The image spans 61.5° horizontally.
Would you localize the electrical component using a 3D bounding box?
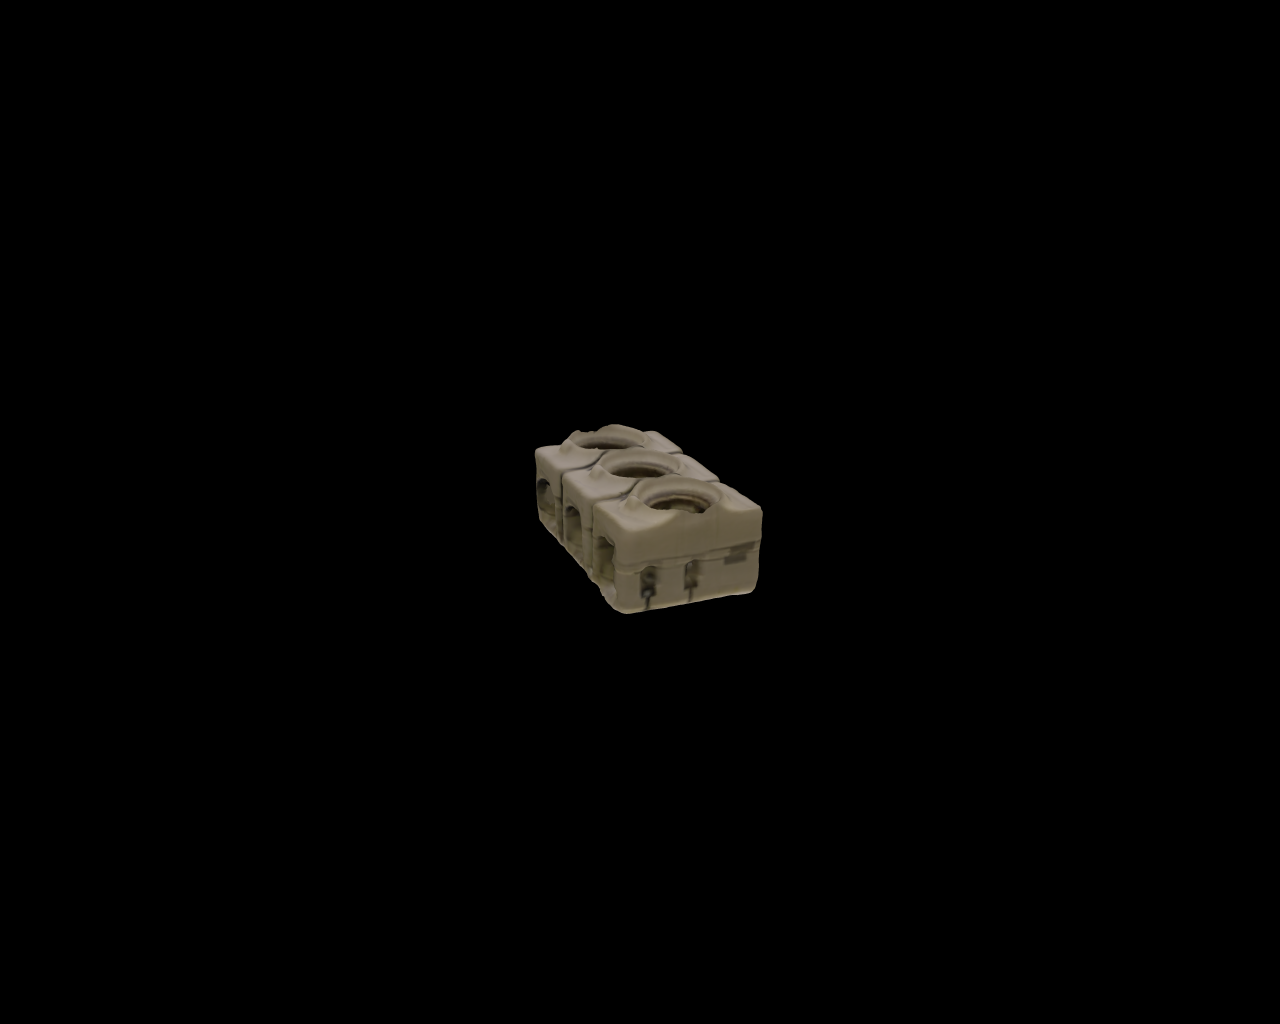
[{"bbox_3d":[0.001,-0.003,0.650,0.090,0.061,0.150,-10,24,-22],"label":"electrical component"}]
